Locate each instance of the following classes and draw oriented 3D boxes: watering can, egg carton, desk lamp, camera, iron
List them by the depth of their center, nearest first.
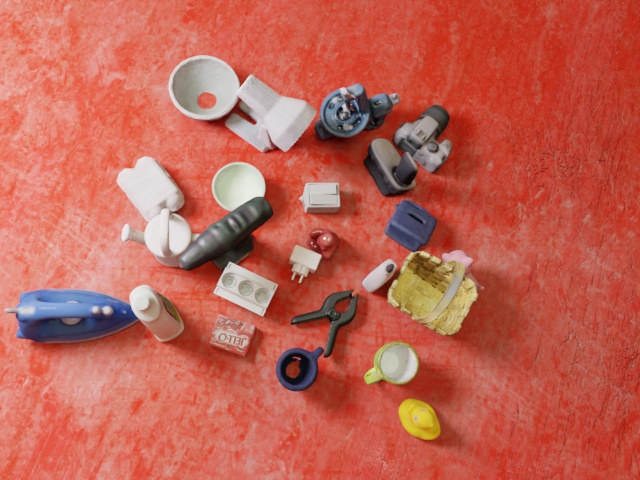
[{"bbox_3d":[-0.513,0.153,1.205,0.258,0.141,0.118,-1,77,-8],"label":"iron"},{"bbox_3d":[-0.334,-0.005,1.237,0.173,0.194,0.101,-19,80,-11],"label":"watering can"},{"bbox_3d":[-0.117,-0.282,1.318,0.203,0.213,0.118,33,75,1],"label":"desk lamp"},{"bbox_3d":[-0.387,-0.116,1.320,0.107,0.069,0.150,-39,85,-14],"label":"egg carton"},{"bbox_3d":[0.277,-0.265,1.425,0.143,0.100,0.137,40,76,3],"label":"camera"}]

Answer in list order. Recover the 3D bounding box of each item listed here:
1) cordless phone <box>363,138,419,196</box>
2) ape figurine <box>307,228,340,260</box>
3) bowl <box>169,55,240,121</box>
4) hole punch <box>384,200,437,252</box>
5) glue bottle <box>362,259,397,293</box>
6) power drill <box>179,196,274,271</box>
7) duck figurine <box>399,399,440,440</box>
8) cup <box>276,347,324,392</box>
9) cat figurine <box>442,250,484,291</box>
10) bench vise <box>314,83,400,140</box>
[{"bbox_3d":[0.180,-0.190,1.352,0.094,0.185,0.147,-32,83,-13],"label":"cordless phone"},{"bbox_3d":[0.012,0.005,1.333,0.076,0.092,0.078,-9,78,-9],"label":"ape figurine"},{"bbox_3d":[-0.277,-0.355,1.385,0.167,0.074,0.167,2,77,-7],"label":"bowl"},{"bbox_3d":[0.220,-0.041,1.372,0.108,0.091,0.101,32,75,1],"label":"hole punch"},{"bbox_3d":[0.143,0.074,1.293,0.037,0.173,0.078,43,76,4],"label":"glue bottle"},{"bbox_3d":[-0.201,0.003,1.246,0.230,0.208,0.075,-42,85,-14],"label":"power drill"},{"bbox_3d":[0.230,0.402,1.275,0.104,0.086,0.077,44,76,4],"label":"duck figurine"},{"bbox_3d":[-0.043,0.277,1.263,0.118,0.095,0.091,-38,84,-14],"label":"cup"},{"bbox_3d":[0.336,0.075,1.347,0.067,0.117,0.128,-38,84,-13],"label":"cat figurine"},{"bbox_3d":[0.090,-0.328,1.353,0.207,0.219,0.121,-37,84,-13],"label":"bench vise"}]
